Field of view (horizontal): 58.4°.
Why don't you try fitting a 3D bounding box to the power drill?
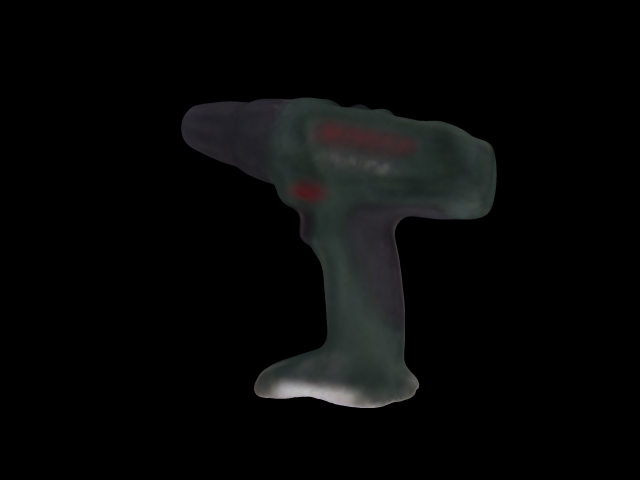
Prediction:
[{"bbox_3d":[0.004,0.001,0.400,0.229,0.208,0.076,0,0,17],"label":"power drill"}]
